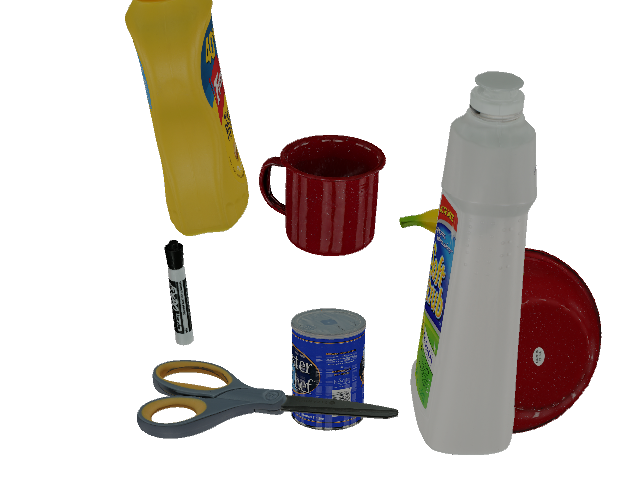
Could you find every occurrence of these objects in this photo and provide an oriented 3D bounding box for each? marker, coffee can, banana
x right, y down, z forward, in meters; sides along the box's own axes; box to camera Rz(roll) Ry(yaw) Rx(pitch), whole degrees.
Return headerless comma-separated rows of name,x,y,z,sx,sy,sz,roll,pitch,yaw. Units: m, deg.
marker,-0.146,0.054,1.099,0.020,0.121,0.020,-2,30,1
coffee can,0.011,0.176,1.475,0.103,0.140,0.103,0,16,0
banana,0.164,0.011,1.094,0.069,0.037,0.198,-35,39,-13

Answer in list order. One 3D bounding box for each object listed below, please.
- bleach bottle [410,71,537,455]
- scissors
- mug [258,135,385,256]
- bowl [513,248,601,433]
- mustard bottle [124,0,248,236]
bleach bottle,0.100,0.012,0.680,0.068,0.251,0.102,1,30,-1
scissors,-0.052,0.131,0.804,0.202,0.016,0.096,11,33,28
mug,-0.002,-0.041,0.958,0.117,0.081,0.093,12,31,17
bowl,0.167,0.089,0.878,0.162,0.162,0.055,0,7,-11
mustard bottle,-0.092,-0.106,0.718,0.058,0.191,0.096,-7,28,4
